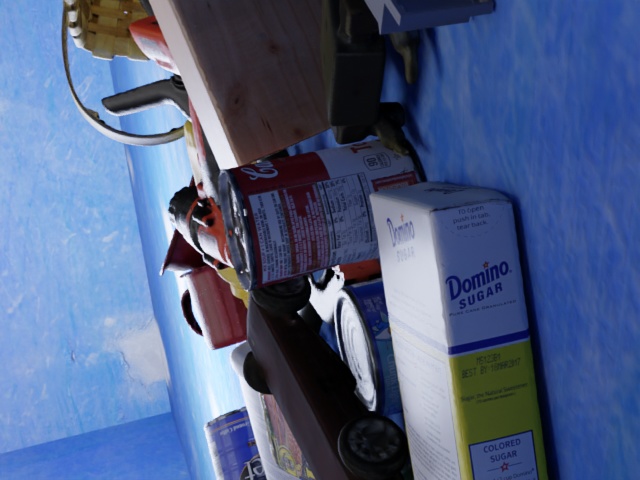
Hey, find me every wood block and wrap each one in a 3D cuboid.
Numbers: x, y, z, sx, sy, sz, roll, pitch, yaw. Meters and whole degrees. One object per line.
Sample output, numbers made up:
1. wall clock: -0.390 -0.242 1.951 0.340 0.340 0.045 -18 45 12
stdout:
1. wood block: -0.054 -0.154 0.643 0.206 0.090 0.091 67 169 -7

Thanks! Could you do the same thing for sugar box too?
1. sugar box: 0.067 0.063 0.508 0.093 0.048 0.176 -152 54 -74

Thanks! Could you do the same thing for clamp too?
1. clamp: -0.005 0.001 0.777 0.210 0.036 0.164 170 88 -75
2. clamp: -0.115 -0.134 0.904 0.172 0.039 0.120 35 115 25

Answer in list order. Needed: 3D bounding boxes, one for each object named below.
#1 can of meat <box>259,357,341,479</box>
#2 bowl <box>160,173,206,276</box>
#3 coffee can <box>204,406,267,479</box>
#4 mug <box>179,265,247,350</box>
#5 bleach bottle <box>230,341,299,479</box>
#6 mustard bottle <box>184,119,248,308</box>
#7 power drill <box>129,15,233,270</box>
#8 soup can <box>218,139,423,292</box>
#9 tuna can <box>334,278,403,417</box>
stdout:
1. can of meat: 0.000 0.131 0.783 0.084 0.057 0.102 9 112 58
2. bowl: -0.113 -0.032 1.087 0.162 0.055 0.162 -162 91 -83
3. coffee can: -0.047 0.236 1.034 0.103 0.102 0.140 109 147 -67
4. mug: -0.093 0.063 1.068 0.117 0.093 0.081 -20 87 33
5. bleach bottle: -0.009 0.208 0.911 0.103 0.068 0.251 19 124 53
6. mustard bottle: -0.069 -0.018 0.962 0.096 0.058 0.192 22 131 36
7. power drill: -0.083 -0.071 0.777 0.185 0.057 0.187 23 131 59
8. soup can: 0.001 -0.015 0.586 0.068 0.102 0.068 168 90 -78
9. tuna can: 0.037 0.067 0.665 0.086 0.033 0.086 168 90 -77
